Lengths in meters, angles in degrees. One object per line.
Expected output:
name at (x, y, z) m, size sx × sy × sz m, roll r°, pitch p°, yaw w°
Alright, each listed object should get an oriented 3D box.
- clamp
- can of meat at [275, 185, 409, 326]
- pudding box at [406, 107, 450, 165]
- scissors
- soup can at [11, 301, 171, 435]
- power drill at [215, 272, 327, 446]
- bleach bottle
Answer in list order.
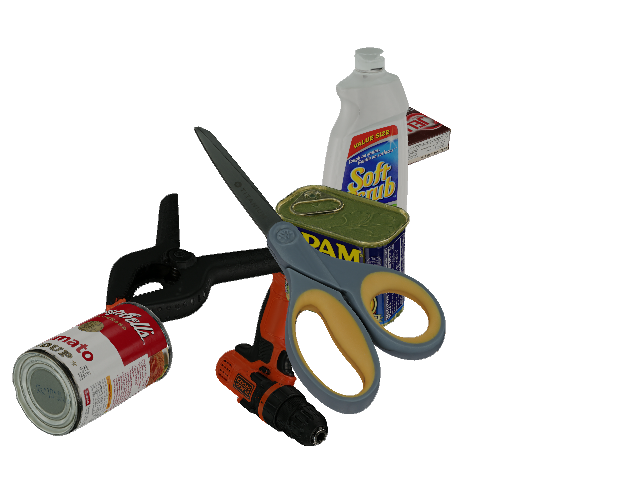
clamp at (-0.140, 0.022, 1.016) m, size 0.165 × 0.036 × 0.209 m, roll 26°, pitch 37°, yaw 27°
can of meat at (0.017, 0.014, 0.829) m, size 0.102 × 0.084 × 0.057 m, roll 18°, pitch 37°, yaw 30°
pudding box at (0.109, -0.141, 1.475) m, size 0.113 × 0.039 × 0.090 m, roll -24°, pitch 40°, yaw -30°
scissors at (0.001, 0.002, 0.595) m, size 0.096 × 0.202 × 0.016 m, roll -12°, pitch -33°, yaw -15°
soup can at (-0.169, 0.094, 0.794) m, size 0.069 × 0.068 × 0.102 m, roll 0°, pitch 17°, yaw 34°
power drill at (-0.033, 0.118, 1.208) m, size 0.057 × 0.188 × 0.185 m, roll 14°, pitch 11°, yaw -46°
bleach bottle at (0.043, -0.080, 1.147) m, size 0.102 × 0.251 × 0.068 m, roll -3°, pitch 24°, yaw -6°
